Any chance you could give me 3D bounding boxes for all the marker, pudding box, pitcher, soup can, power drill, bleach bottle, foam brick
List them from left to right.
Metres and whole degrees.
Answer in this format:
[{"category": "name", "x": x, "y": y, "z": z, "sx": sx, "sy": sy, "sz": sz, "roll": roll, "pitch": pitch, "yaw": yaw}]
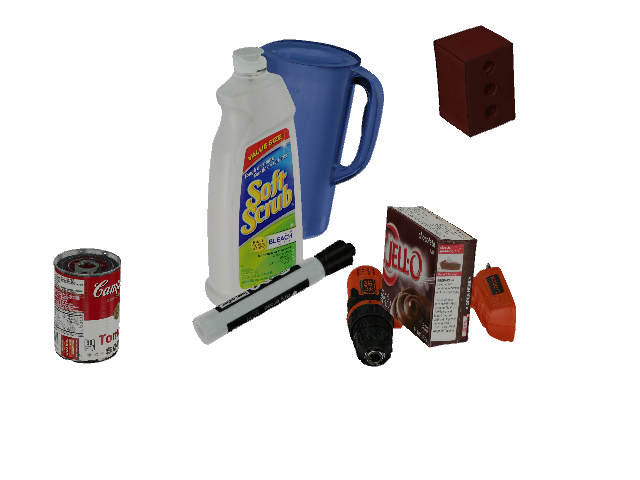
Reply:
[{"category": "soup can", "x": -0.242, "y": 0.068, "z": 1.107, "sx": 0.068, "sy": 0.102, "sz": 0.068, "roll": 5, "pitch": 21, "yaw": -2}, {"category": "bleach bottle", "x": -0.069, "y": -0.060, "z": 1.038, "sx": 0.102, "sy": 0.251, "sz": 0.068, "roll": -16, "pitch": 29, "yaw": -26}, {"category": "marker", "x": -0.027, "y": 0.032, "z": 0.697, "sx": 0.121, "sy": 0.020, "sz": 0.020, "roll": -28, "pitch": 12, "yaw": -23}, {"category": "pitcher", "x": -0.019, "y": -0.126, "z": 1.361, "sx": 0.144, "sy": 0.243, "sz": 0.149, "roll": -2, "pitch": 25, "yaw": -22}, {"category": "pudding box", "x": 0.086, "y": 0.027, "z": 0.878, "sx": 0.039, "sy": 0.090, "sz": 0.114, "roll": -3, "pitch": 16, "yaw": -19}, {"category": "power drill", "x": 0.123, "y": 0.082, "z": 1.213, "sx": 0.187, "sy": 0.057, "sz": 0.184, "roll": -1, "pitch": 28, "yaw": -1}, {"category": "foam brick", "x": 0.139, "y": -0.144, "z": 0.956, "sx": 0.053, "sy": 0.078, "sz": 0.051, "roll": -23, "pitch": 37, "yaw": -17}]
